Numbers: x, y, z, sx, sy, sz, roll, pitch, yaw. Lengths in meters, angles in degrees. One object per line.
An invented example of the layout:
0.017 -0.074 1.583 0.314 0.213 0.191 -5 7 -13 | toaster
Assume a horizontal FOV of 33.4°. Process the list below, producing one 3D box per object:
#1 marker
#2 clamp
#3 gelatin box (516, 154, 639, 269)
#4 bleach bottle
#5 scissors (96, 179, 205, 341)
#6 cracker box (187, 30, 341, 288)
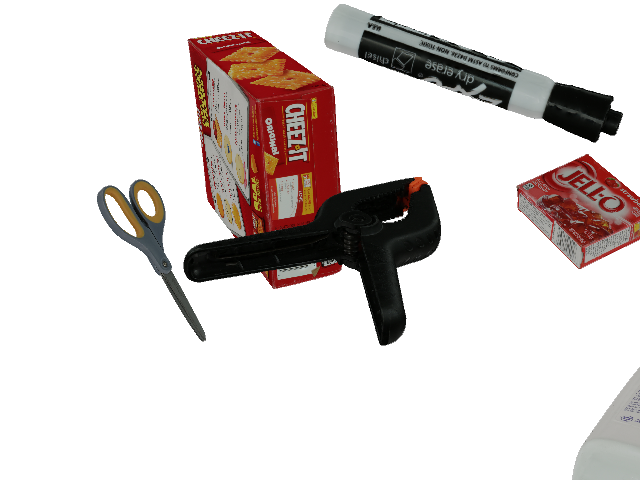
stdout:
0.060 -0.066 0.423 0.121 0.020 0.020 22 5 13 | marker
0.015 0.000 0.759 0.165 0.036 0.209 14 29 21 | clamp
0.215 -0.026 0.870 0.073 0.030 0.089 -24 47 -15 | gelatin box
0.243 0.099 0.647 0.103 0.068 0.250 18 29 29 | bleach bottle
-0.175 0.012 1.208 0.016 0.201 0.096 -27 19 36 | scissors
-0.049 -0.079 0.928 0.072 0.164 0.214 -12 26 -17 | cracker box
